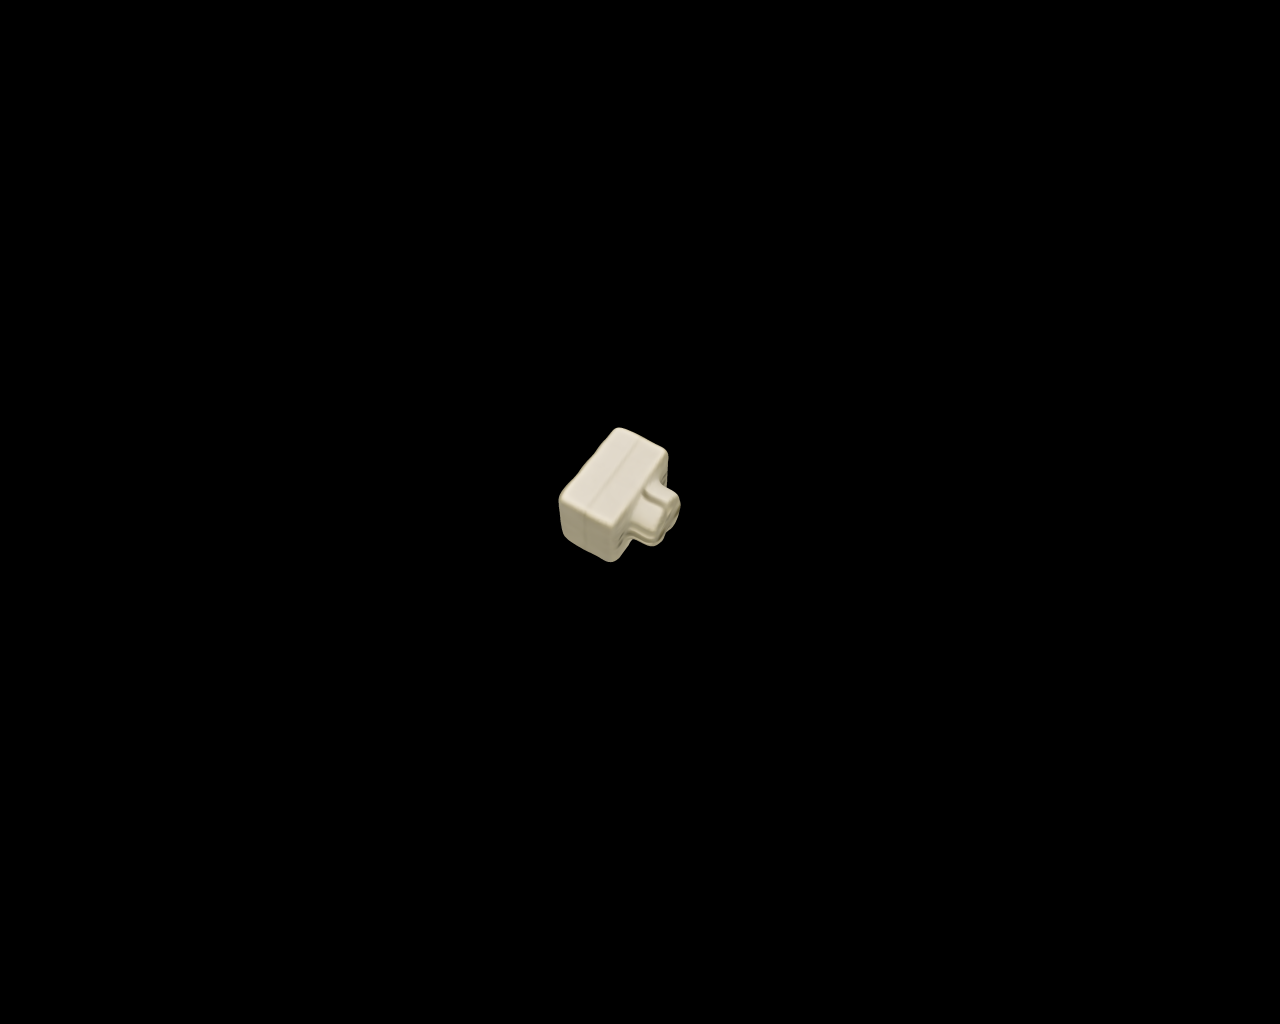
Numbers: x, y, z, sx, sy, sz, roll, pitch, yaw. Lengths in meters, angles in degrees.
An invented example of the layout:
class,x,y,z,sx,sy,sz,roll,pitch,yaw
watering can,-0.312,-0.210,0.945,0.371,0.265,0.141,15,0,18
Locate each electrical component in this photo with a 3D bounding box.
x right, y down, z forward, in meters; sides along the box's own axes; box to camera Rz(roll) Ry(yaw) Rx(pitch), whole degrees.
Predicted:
class,x,y,z,sx,sy,sz,roll,pitch,yaw
electrical component,0.001,-0.003,0.650,0.077,0.066,0.047,28,-28,16
